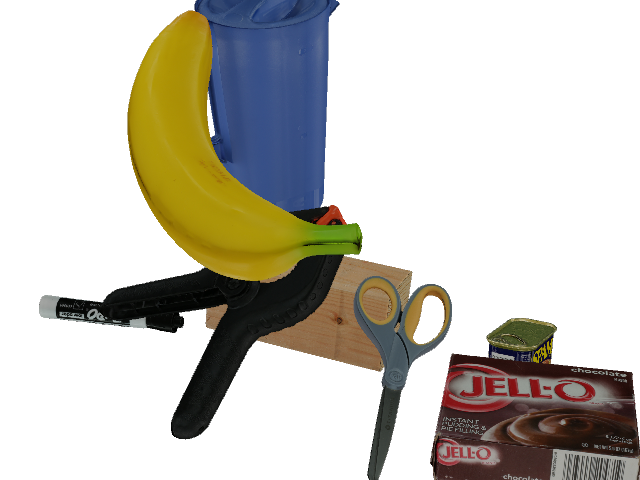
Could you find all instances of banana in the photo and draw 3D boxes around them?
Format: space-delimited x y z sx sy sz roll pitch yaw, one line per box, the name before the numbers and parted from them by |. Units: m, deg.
banana | -0.052 -0.041 0.483 0.069 0.037 0.198 -18 46 -16

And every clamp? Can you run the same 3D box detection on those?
clamp | -0.050 0.045 0.676 0.171 0.120 0.039 -31 -27 4

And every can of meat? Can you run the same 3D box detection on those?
can of meat | 0.222 0.141 1.190 0.058 0.084 0.101 9 15 28

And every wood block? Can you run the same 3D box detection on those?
wood block | -0.014 0.066 1.182 0.206 0.091 0.090 13 22 17

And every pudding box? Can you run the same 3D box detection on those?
pudding box | 0.126 0.107 0.622 0.113 0.039 0.090 7 26 10

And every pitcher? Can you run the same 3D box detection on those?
pitcher | -0.063 -0.135 1.096 0.149 0.243 0.145 6 35 12

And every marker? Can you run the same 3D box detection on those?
marker | -0.169 0.060 0.864 0.121 0.020 0.020 5 1 13

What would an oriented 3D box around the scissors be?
scissors | 0.047 0.102 0.895 0.096 0.201 0.016 28 -38 10
